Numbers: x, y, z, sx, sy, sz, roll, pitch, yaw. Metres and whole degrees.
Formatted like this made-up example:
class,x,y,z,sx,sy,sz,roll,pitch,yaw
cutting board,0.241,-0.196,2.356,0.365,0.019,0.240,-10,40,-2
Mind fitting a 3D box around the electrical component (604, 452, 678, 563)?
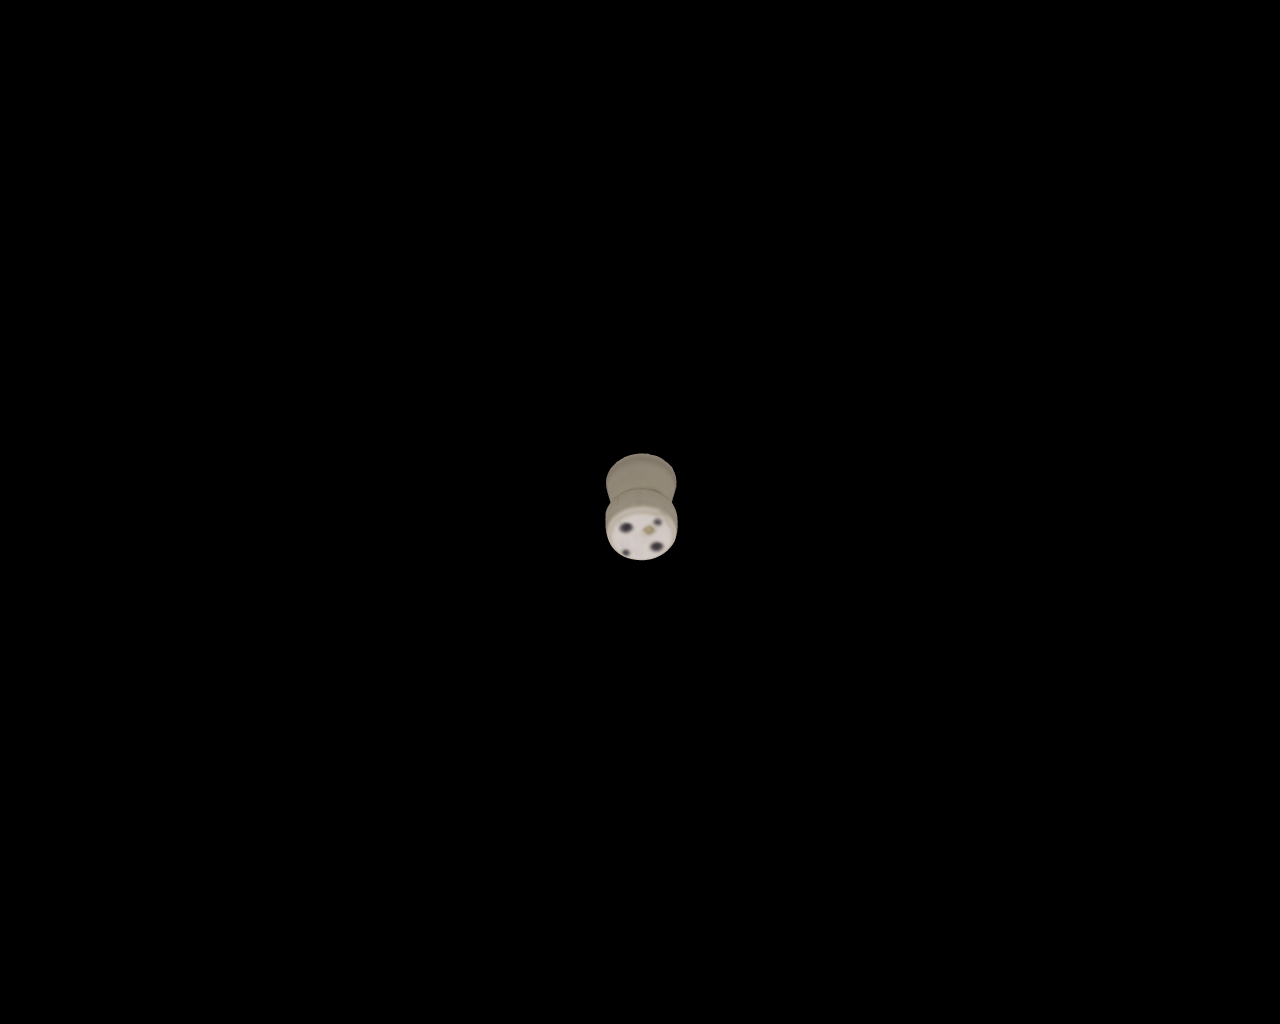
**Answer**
class,x,y,z,sx,sy,sz,roll,pitch,yaw
electrical component,0.001,-0.003,0.650,0.045,0.044,0.055,0,39,0
